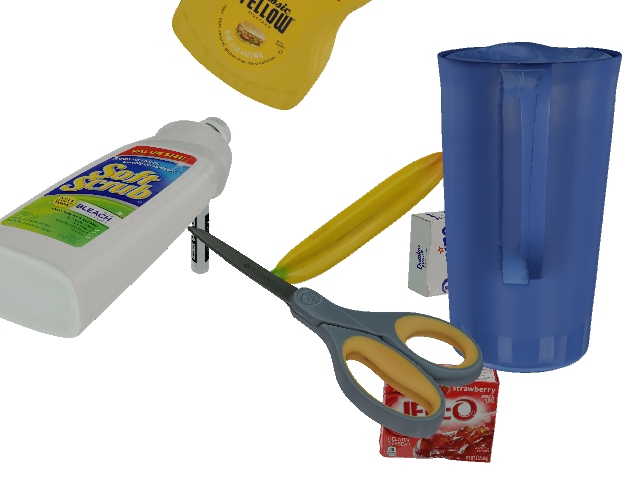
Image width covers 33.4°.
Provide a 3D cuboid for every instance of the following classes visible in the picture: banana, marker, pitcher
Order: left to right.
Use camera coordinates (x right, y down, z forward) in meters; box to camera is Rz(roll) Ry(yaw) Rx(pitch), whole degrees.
[{"bbox_3d":[-0.123,-0.016,1.091,0.020,0.121,0.020,4,41,-3],"label":"marker"},{"bbox_3d":[0.035,-0.014,0.963,0.198,0.037,0.069,-37,6,4],"label":"banana"},{"bbox_3d":[0.152,-0.025,0.805,0.149,0.243,0.145,-11,17,-31],"label":"pitcher"}]

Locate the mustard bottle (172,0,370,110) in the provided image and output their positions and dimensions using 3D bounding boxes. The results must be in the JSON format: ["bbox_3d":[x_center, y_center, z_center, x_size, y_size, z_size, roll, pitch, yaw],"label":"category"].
[{"bbox_3d":[-0.007,-0.167,0.615,0.192,0.096,0.058,-49,6,41],"label":"mustard bottle"}]

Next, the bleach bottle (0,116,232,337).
[{"bbox_3d":[-0.147,-0.029,0.800,0.103,0.068,0.250,17,38,19],"label":"bleach bottle"}]

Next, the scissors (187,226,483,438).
[{"bbox_3d":[0.013,0.037,0.617,0.096,0.016,0.202,-15,43,-33],"label":"scissors"}]

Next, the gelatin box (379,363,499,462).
[{"bbox_3d":[0.093,0.136,0.842,0.089,0.073,0.030,3,22,2],"label":"gelatin box"}]

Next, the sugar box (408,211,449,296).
[{"bbox_3d":[0.189,0.009,1.259,0.175,0.093,0.048,-8,18,-29],"label":"sugar box"}]
